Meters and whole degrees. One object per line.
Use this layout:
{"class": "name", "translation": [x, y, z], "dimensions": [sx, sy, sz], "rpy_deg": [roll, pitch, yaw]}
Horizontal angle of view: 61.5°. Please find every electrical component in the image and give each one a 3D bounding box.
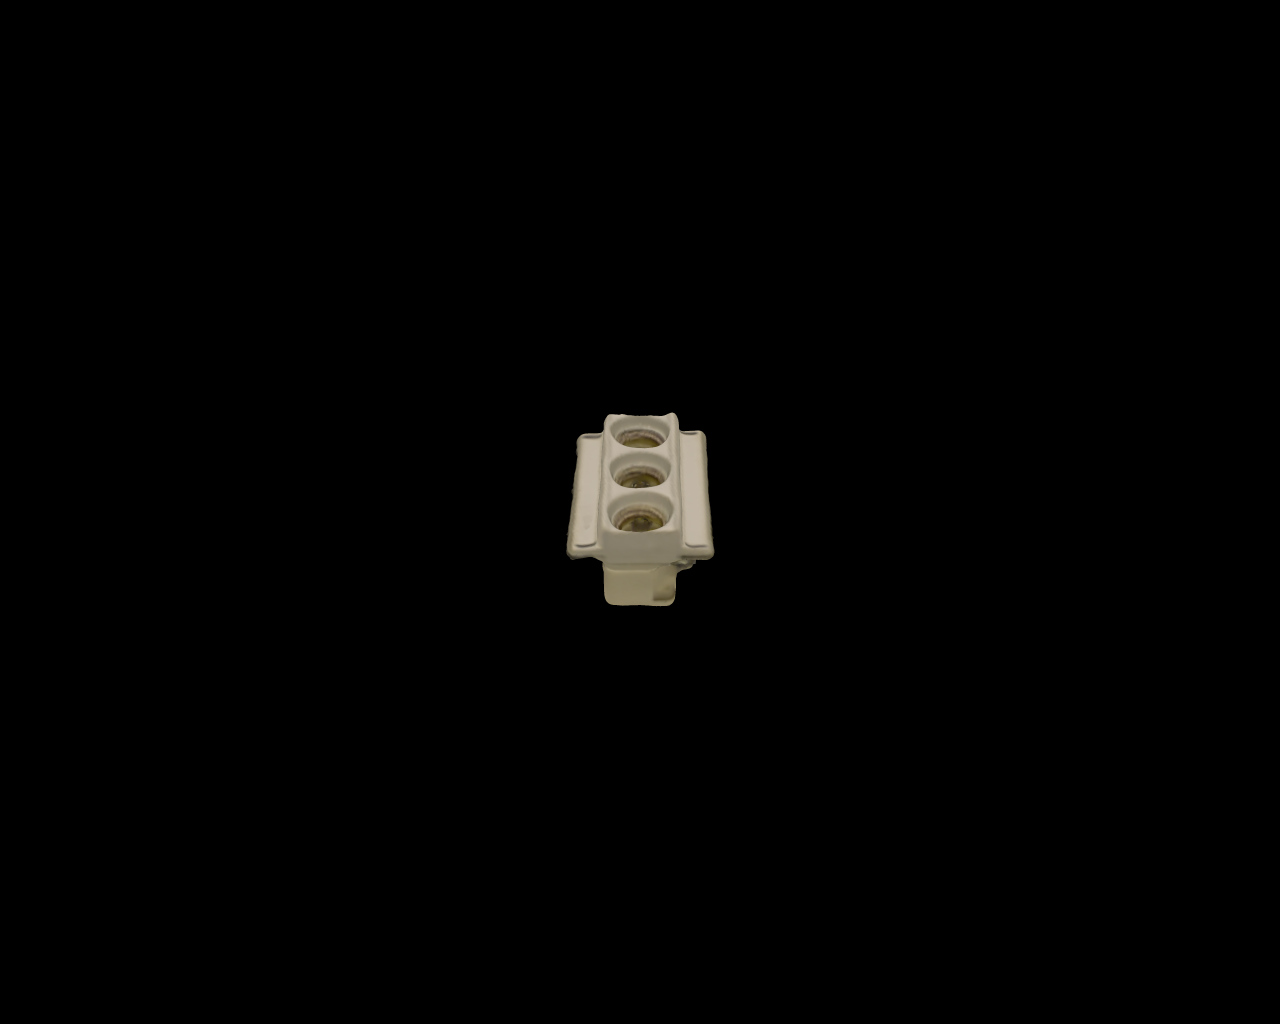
{"class": "electrical component", "translation": [0.001, -0.003, 0.650], "dimensions": [0.079, 0.063, 0.121], "rpy_deg": [0, 37, 0]}
